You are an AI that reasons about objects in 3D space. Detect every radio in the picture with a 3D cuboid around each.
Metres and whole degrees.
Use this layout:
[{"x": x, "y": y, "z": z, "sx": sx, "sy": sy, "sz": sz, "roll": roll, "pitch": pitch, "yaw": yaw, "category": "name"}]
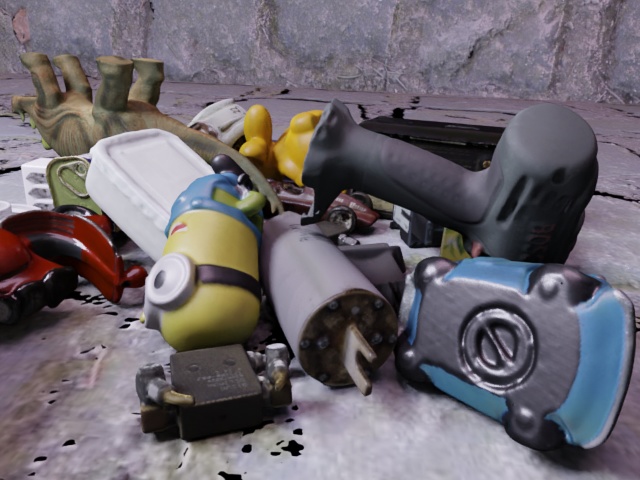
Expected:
[{"x": 0.156, "y": -0.091, "z": 0.723, "sx": 0.230, "sy": 0.131, "sz": 0.073, "roll": 9, "pitch": 20, "yaw": 16, "category": "radio"}]

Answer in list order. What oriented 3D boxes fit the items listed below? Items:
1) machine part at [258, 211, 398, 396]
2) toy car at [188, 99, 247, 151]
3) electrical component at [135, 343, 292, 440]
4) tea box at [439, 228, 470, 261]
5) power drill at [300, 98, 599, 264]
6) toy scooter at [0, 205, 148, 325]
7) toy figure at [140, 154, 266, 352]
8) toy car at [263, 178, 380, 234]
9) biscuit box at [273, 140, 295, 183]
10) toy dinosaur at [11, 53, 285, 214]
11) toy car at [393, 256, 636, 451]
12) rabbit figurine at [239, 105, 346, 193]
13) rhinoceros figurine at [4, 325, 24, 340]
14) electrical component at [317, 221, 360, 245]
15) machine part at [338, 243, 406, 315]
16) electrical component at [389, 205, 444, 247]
[{"x": -0.006, "y": 0.038, "z": 0.438, "sx": 0.079, "sy": 0.079, "sz": 0.243, "roll": -4, "pitch": 23, "yaw": -17, "category": "machine part"}, {"x": -0.182, "y": -0.137, "z": 0.787, "sx": 0.073, "sy": 0.056, "sz": 0.202, "roll": 42, "pitch": 62, "yaw": 14, "category": "toy car"}, {"x": -0.063, "y": 0.090, "z": 0.342, "sx": 0.102, "sy": 0.045, "sz": 0.078, "roll": -3, "pitch": 23, "yaw": -14, "category": "electrical component"}, {"x": 0.191, "y": -0.007, "z": 0.595, "sx": 0.098, "sy": 0.068, "sz": 0.169, "roll": 11, "pitch": 21, "yaw": 18, "category": "tea box"}, {"x": 0.089, "y": -0.019, "z": 0.417, "sx": 0.207, "sy": 0.231, "sz": 0.086, "roll": 23, "pitch": 64, "yaw": 12, "category": "power drill"}, {"x": -0.230, "y": 0.025, "z": 0.456, "sx": 0.135, "sy": 0.075, "sz": 0.184, "roll": 24, "pitch": 29, "yaw": 20, "category": "toy scooter"}, {"x": -0.084, "y": 0.008, "z": 0.436, "sx": 0.089, "sy": 0.082, "sz": 0.180, "roll": 13, "pitch": 42, "yaw": -6, "category": "toy figure"}, {"x": -0.022, "y": -0.050, "z": 0.708, "sx": 0.202, "sy": 0.053, "sz": 0.089, "roll": 10, "pitch": 19, "yaw": 20, "category": "toy car"}, {"x": -0.109, "y": -0.140, "z": 0.918, "sx": 0.203, "sy": 0.059, "sz": 0.063, "roll": 7, "pitch": 21, "yaw": 13, "category": "biscuit box"}, {"x": -0.242, "y": -0.129, "z": 0.677, "sx": 0.472, "sy": 0.198, "sz": 0.105, "roll": 14, "pitch": 23, "yaw": 27, "category": "toy dinosaur"}, {"x": 0.134, "y": 0.069, "z": 0.367, "sx": 0.103, "sy": 0.109, "sz": 0.162, "roll": 14, "pitch": -4, "yaw": -43, "category": "toy car"}, {"x": -0.051, "y": -0.120, "z": 0.797, "sx": 0.173, "sy": 0.122, "sz": 0.162, "roll": -10, "pitch": -23, "yaw": 40, "category": "rabbit figurine"}, {"x": -0.308, "y": 0.137, "z": 0.459, "sx": 0.112, "sy": 0.190, "sz": 0.073, "roll": 44, "pitch": 17, "yaw": -5, "category": "rhinoceros figurine"}, {"x": -0.001, "y": -0.002, "z": 0.622, "sx": 0.094, "sy": 0.021, "sz": 0.063, "roll": 22, "pitch": 28, "yaw": 38, "category": "electrical component"}, {"x": 0.054, "y": 0.032, "z": 0.520, "sx": 0.084, "sy": 0.039, "sz": 0.139, "roll": 4, "pitch": 19, "yaw": -10, "category": "machine part"}, {"x": 0.124, "y": -0.030, "z": 0.640, "sx": 0.048, "sy": 0.074, "sz": 0.119, "roll": -3, "pitch": 18, "yaw": -14, "category": "electrical component"}]
